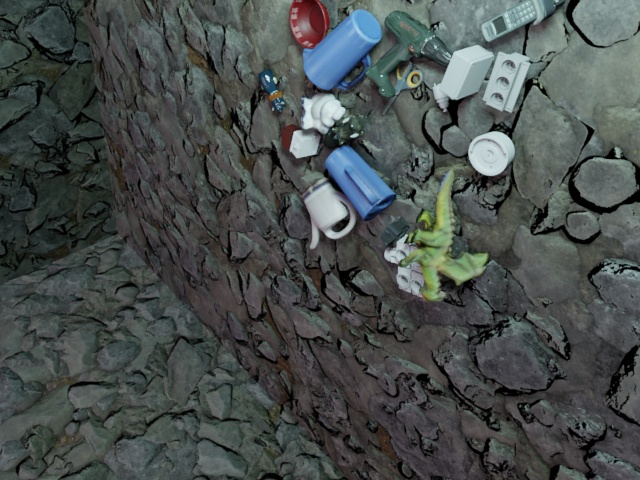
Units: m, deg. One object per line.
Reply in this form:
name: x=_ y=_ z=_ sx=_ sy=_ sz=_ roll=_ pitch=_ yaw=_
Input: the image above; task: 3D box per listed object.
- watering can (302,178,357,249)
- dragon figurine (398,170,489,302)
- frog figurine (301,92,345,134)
watering can: x=0.006 y=-0.095 z=1.897 sx=0.105 sy=0.225 sz=0.342 roll=-28 pitch=-4 yaw=-38
dragon figurine: x=0.385 y=0.019 z=1.534 sx=0.243 sy=0.403 sz=0.124 roll=28 pitch=25 yaw=4
frog figurine: x=0.024 y=-0.414 z=1.666 sx=0.159 sy=0.139 sz=0.121 roll=1 pitch=-19 yaw=35
